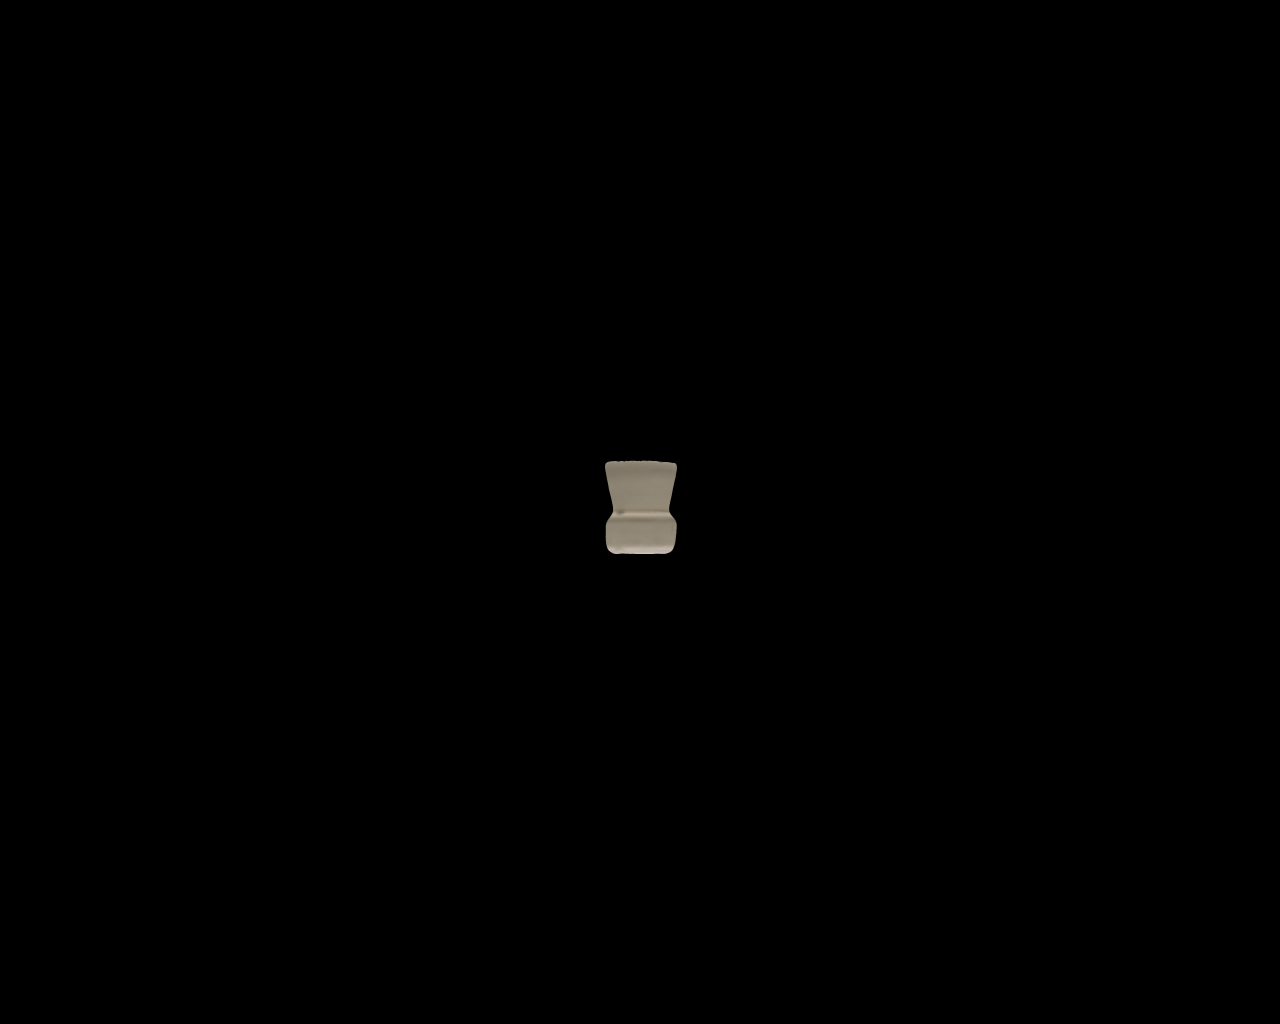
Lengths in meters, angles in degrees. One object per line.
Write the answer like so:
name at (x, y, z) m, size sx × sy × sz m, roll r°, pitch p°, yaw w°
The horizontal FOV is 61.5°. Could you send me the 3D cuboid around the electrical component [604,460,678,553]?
electrical component at (0.001, -0.003, 0.650) m, size 0.045 × 0.055 × 0.045 m, roll 0°, pitch -2°, yaw 0°
